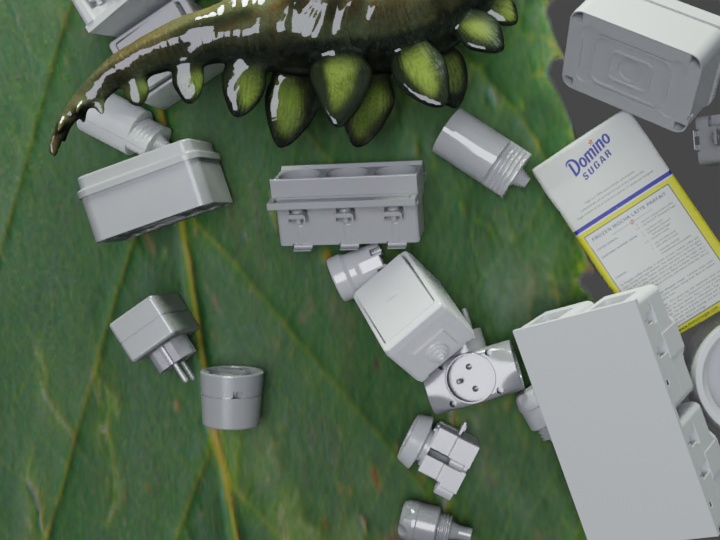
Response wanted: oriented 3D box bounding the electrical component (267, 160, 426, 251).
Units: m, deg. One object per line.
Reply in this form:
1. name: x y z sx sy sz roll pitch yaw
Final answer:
1. electrical component: -0.008 -0.054 0.902 0.121 0.078 0.063 -1 110 11

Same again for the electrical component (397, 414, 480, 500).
1. electrical component: 0.065 0.152 0.905 0.055 0.048 0.066 27 95 2

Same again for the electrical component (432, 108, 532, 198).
1. electrical component: 0.106 -0.094 0.895 0.081 0.043 0.043 35 97 8

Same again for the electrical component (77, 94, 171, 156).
1. electrical component: -0.204 -0.125 0.952 0.081 0.043 0.043 27 95 9

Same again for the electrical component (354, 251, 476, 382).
1. electrical component: 0.044 0.039 0.875 0.062 0.061 0.096 -41 40 9

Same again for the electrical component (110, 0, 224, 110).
1. electrical component: -0.159 -0.192 0.934 0.096 0.061 0.061 -32 85 9

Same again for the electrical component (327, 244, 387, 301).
1. electrical component: 0.000 0.000 0.919 0.046 0.040 0.040 -24 86 4

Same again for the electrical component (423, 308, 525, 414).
1. electrical component: 0.089 0.072 0.899 0.077 0.044 0.079 -18 83 10

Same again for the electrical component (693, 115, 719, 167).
1. electrical component: 0.300 -0.104 0.846 0.064 0.081 0.042 -3 90 33

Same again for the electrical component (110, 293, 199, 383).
1. electrical component: -0.168 0.065 0.937 0.047 0.066 0.076 -35 85 9

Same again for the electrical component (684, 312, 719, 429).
1. electrical component: 0.314 0.083 0.849 0.108 0.060 0.108 0 91 11

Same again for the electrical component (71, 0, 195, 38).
1. electrical component: -0.167 -0.265 0.907 0.150 0.089 0.061 -33 85 21

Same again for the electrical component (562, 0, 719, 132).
1. electrical component: 0.223 -0.169 0.838 0.113 0.078 0.057 29 56 24

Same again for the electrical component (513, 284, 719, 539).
1. electrical component: 0.209 0.115 0.844 0.105 0.060 0.186 -18 93 36

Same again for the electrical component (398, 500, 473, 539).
1. electrical component: 0.064 0.217 0.911 0.061 0.035 0.035 12 93 8

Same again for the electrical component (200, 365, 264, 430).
1. electrical component: -0.111 0.110 0.933 0.055 0.055 0.047 2 95 11

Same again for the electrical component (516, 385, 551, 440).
1. electrical component: 0.157 0.125 0.892 0.035 0.035 0.061 -30 88 10

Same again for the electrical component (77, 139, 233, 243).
1. electrical component: -0.177 -0.068 0.931 0.113 0.078 0.057 -18 90 10
